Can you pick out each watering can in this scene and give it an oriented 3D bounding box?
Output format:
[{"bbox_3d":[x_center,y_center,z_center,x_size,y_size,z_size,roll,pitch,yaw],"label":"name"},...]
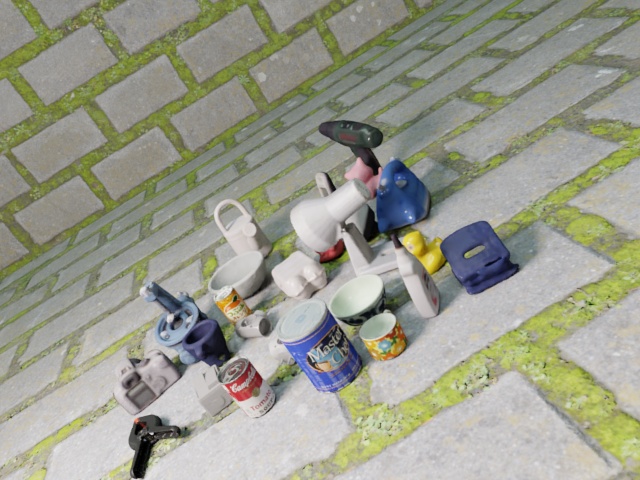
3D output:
[{"bbox_3d":[-0.220,-0.031,1.623,0.172,0.194,0.101,-6,35,43],"label":"watering can"}]

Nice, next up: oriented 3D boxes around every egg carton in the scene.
[{"bbox_3d":[-0.050,0.085,1.363,0.107,0.069,0.150,-38,25,-13],"label":"egg carton"}]

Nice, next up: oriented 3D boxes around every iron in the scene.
[{"bbox_3d":[0.191,-0.132,1.401,0.118,0.142,0.258,-18,28,27],"label":"iron"}]

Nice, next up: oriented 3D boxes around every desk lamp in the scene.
[{"bbox_3d":[0.068,-0.024,1.256,0.203,0.214,0.118,-21,27,22],"label":"desk lamp"}]

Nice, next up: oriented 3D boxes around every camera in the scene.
[{"bbox_3d":[-0.420,0.309,1.337,0.143,0.101,0.136,-39,26,-16],"label":"camera"}]

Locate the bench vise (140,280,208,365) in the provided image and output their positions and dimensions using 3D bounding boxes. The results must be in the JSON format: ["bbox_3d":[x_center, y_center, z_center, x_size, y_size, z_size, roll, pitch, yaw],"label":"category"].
[{"bbox_3d":[-0.360,0.174,1.375,0.121,0.220,0.206,-37,25,-10],"label":"bench vise"}]

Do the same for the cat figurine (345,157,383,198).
[{"bbox_3d":[0.134,-0.172,1.568,0.127,0.118,0.067,1,40,50],"label":"cat figurine"}]

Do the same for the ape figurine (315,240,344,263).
[{"bbox_3d":[0.013,0.005,1.411,0.076,0.092,0.077,-35,25,-7],"label":"ape figurine"}]

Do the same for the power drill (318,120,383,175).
[{"bbox_3d":[0.108,-0.251,1.637,0.076,0.209,0.228,-44,27,-24],"label":"power drill"}]

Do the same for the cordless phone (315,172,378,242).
[{"bbox_3d":[0.057,-0.083,1.413,0.094,0.185,0.147,-43,27,-22],"label":"cordless phone"}]

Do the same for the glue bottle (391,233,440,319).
[{"bbox_3d":[0.168,0.058,1.038,0.037,0.173,0.078,-21,27,22],"label":"glue bottle"}]

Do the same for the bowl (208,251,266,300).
[{"bbox_3d":[-0.203,0.106,1.494,0.167,0.075,0.167,-26,25,14],"label":"bowl"}]

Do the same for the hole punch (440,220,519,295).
[{"bbox_3d":[0.289,0.030,1.050,0.108,0.091,0.101,-29,25,5],"label":"hole punch"}]

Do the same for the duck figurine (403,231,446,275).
[{"bbox_3d":[0.205,0.020,1.169,0.104,0.086,0.077,-36,25,-10],"label":"duck figurine"}]

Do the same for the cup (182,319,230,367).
[{"bbox_3d":[-0.242,0.243,1.261,0.091,0.095,0.117,-30,25,4],"label":"cup"}]
